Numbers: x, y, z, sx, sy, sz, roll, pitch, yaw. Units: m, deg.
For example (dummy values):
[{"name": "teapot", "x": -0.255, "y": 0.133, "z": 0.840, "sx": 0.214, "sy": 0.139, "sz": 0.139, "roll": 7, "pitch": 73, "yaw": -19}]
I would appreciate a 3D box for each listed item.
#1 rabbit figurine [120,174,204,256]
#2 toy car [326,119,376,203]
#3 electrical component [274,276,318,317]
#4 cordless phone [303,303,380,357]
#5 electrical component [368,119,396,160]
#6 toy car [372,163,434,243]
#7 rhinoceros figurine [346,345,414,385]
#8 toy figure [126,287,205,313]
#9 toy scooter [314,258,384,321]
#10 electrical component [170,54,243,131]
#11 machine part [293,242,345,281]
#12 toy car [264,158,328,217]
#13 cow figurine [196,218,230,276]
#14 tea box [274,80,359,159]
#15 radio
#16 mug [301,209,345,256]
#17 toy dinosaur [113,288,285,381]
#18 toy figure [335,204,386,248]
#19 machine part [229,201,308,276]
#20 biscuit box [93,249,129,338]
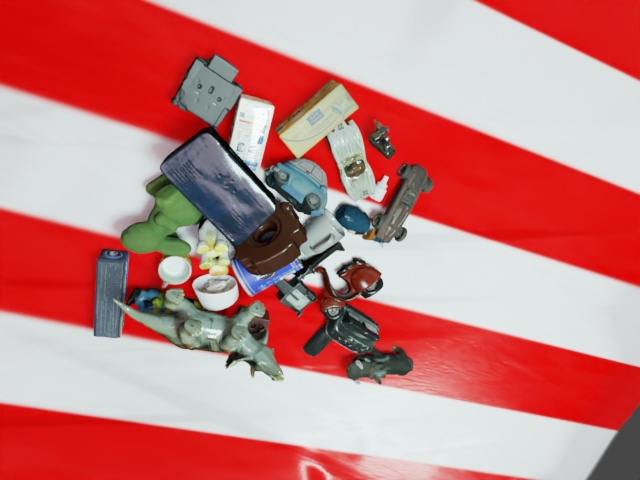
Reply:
[{"name": "rabbit figurine", "x": -0.348, "y": -0.035, "z": 1.165, "sx": 0.170, "sy": 0.121, "sz": 0.158, "roll": -43, "pitch": 138, "yaw": -9}, {"name": "toy car", "x": 0.072, "y": -0.180, "z": 1.224, "sx": 0.073, "sy": 0.056, "sz": 0.201, "roll": -24, "pitch": 123, "yaw": -3}, {"name": "electrical component", "x": -0.071, "y": 0.129, "z": 1.333, "sx": 0.119, "sy": 0.048, "sz": 0.075, "roll": 40, "pitch": 99, "yaw": -24}, {"name": "cordless phone", "x": 0.055, "y": 0.265, "z": 1.416, "sx": 0.146, "sy": 0.089, "sz": 0.184, "roll": 34, "pitch": 113, "yaw": -24}, {"name": "electrical component", "x": 0.141, "y": -0.224, "z": 1.205, "sx": 0.078, "sy": 0.102, "sz": 0.045, "roll": 43, "pitch": 93, "yaw": 17}, {"name": "toy car", "x": 0.199, "y": -0.087, "z": 1.281, "sx": 0.089, "sy": 0.053, "sz": 0.202, "roll": 31, "pitch": 84, "yaw": -27}, {"name": "rhinoceros figurine", "x": 0.157, "y": 0.340, "z": 1.443, "sx": 0.190, "sy": 0.112, "sz": 0.073, "roll": 1, "pitch": 115, "yaw": -22}, {"name": "toy figure", "x": -0.359, "y": 0.161, "z": 1.263, "sx": 0.180, "sy": 0.082, "sz": 0.089, "roll": 30, "pitch": 105, "yaw": -20}, {"name": "toy scooter", "x": 0.061, "y": 0.104, "z": 1.339, "sx": 0.184, "sy": 0.075, "sz": 0.135, "roll": -33, "pitch": 92, "yaw": -10}, {"name": "electrical component", "x": -0.227, "y": -0.311, "z": 1.106, "sx": 0.115, "sy": 0.058, "sz": 0.134, "roll": 28, "pitch": 104, "yaw": -24}, {"name": "machine part", "x": -0.006, "y": 0.048, "z": 1.304, "sx": 0.139, "sy": 0.084, "sz": 0.039, "roll": -35, "pitch": 100, "yaw": -7}, {"name": "toy car", "x": -0.041, "y": -0.130, "z": 1.211, "sx": 0.161, "sy": 0.109, "sz": 0.103, "roll": 40, "pitch": 76, "yaw": -13}, {"name": "cow figurine", "x": -0.242, "y": 0.015, "z": 1.218, "sx": 0.068, "sy": 0.098, "sz": 0.167, "roll": -6, "pitch": 152, "yaw": -9}, {"name": "tea box", "x": -0.010, "y": -0.261, "z": 1.156, "sx": 0.169, "sy": 0.098, "sz": 0.068, "roll": -38, "pitch": 115, "yaw": 6}, {"name": "radio", "x": -0.202, "y": -0.112, "z": 1.106, "sx": 0.131, "sy": 0.073, "sz": 0.229, "roll": -39, "pitch": 111, "yaw": 9}, {"name": "mug", "x": -0.003, "y": -0.004, "z": 1.267, "sx": 0.107, "sy": 0.110, "sz": 0.080, "roll": -37, "pitch": 125, "yaw": 18}, {"name": "toy dinosaur", "x": -0.261, "y": 0.206, "z": 1.207, "sx": 0.405, "sy": 0.131, "sz": 0.192, "roll": 18, "pitch": 137, "yaw": -14}, {"name": "toy figure", "x": 0.109, "y": -0.035, "z": 1.302, "sx": 0.154, "sy": 0.058, "sz": 0.064, "roll": 28, "pitch": 110, "yaw": -27}, {"name": "machine part", "x": -0.118, "y": -0.009, "z": 1.198, "sx": 0.179, "sy": 0.179, "sz": 0.056, "roll": -30, "pitch": 142, "yaw": 1}, {"name": "biscuit box", "x": -0.478, "y": 0.122, "z": 1.229, "sx": 0.063, "sy": 0.059, "sz": 0.202, "roll": 7, "pitch": 111, "yaw": -14}]
